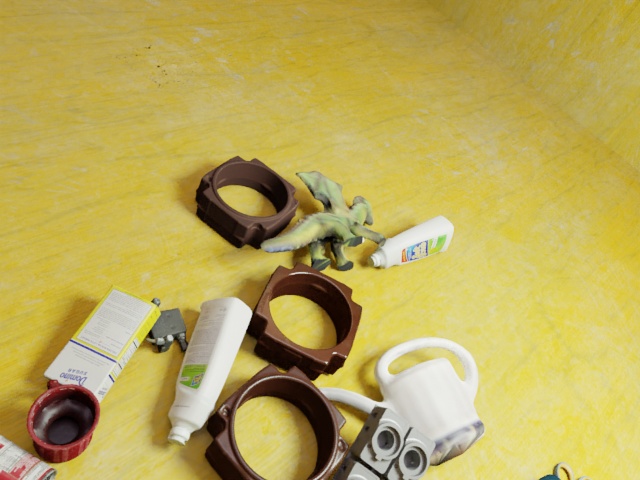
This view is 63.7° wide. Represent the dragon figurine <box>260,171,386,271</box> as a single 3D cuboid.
[{"bbox_3d":[0.004,-0.060,1.189,0.409,0.247,0.120,8,-44,-43],"label":"dragon figurine"}]

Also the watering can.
[{"bbox_3d":[0.165,0.313,0.971,0.349,0.228,0.101,-16,-29,-21],"label":"watering can"}]
